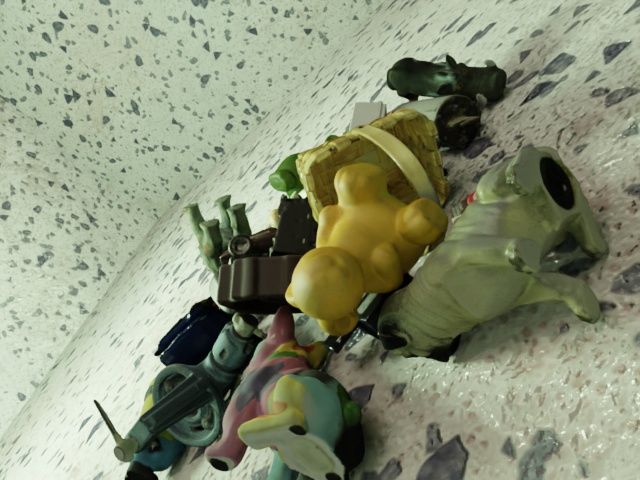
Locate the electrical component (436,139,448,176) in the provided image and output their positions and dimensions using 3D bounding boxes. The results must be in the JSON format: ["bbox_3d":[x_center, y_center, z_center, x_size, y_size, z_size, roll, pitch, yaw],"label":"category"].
[{"bbox_3d":[0.146,-0.132,0.802,0.045,0.078,0.102,-51,19,-1],"label":"electrical component"}]

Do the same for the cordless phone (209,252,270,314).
[{"bbox_3d":[-0.116,0.086,0.868,0.184,0.146,0.088,-33,67,56],"label":"cordless phone"}]

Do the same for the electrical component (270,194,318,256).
[{"bbox_3d":[-0.002,-0.002,0.789,0.058,0.134,0.115,88,-171,-65],"label":"electrical component"}]

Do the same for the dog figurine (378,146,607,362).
[{"bbox_3d":[0.135,0.015,0.488,0.190,0.121,0.172,-29,23,49],"label":"dog figurine"}]

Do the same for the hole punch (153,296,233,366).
[{"bbox_3d":[-0.179,0.172,0.847,0.142,0.115,0.092,-43,47,14],"label":"hole punch"}]

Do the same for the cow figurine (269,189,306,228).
[{"bbox_3d":[-0.008,-0.063,0.934,0.167,0.068,0.098,-33,2,-42],"label":"cow figurine"}]

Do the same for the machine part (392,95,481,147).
[{"bbox_3d":[0.175,-0.185,0.849,0.079,0.079,0.243,-49,19,-5],"label":"machine part"}]

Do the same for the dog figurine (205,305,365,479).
[{"bbox_3d":[-0.024,0.155,0.579,0.191,0.108,0.219,-36,20,32],"label":"dog figurine"}]

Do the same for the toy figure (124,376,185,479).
[{"bbox_3d":[-0.241,0.281,0.816,0.082,0.089,0.180,-30,23,30],"label":"toy figure"}]

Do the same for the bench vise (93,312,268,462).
[{"bbox_3d":[-0.164,0.201,0.707,0.223,0.129,0.240,-46,-10,29],"label":"bench vise"}]

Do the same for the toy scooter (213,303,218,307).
[{"bbox_3d":[-0.176,0.123,0.995,0.135,0.075,0.184,-49,9,8],"label":"toy scooter"}]

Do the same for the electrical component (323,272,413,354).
[{"bbox_3d":[0.060,0.087,0.612,0.119,0.047,0.075,-54,20,-15],"label":"electrical component"}]

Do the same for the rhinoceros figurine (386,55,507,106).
[{"bbox_3d":[0.201,-0.256,0.854,0.191,0.112,0.073,18,95,31],"label":"rhinoceros figurine"}]

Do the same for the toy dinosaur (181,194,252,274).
[{"bbox_3d":[-0.190,0.019,1.109,0.131,0.192,0.405,-22,22,-10],"label":"toy dinosaur"}]

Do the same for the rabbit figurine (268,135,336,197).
[{"bbox_3d":[0.013,-0.131,1.087,0.170,0.121,0.159,-1,40,40],"label":"rabbit figurine"}]

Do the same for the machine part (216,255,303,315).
[{"bbox_3d":[-0.045,0.060,0.698,0.179,0.179,0.056,-20,66,53],"label":"machine part"}]

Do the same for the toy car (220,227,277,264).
[{"bbox_3d":[-0.063,0.002,0.869,0.202,0.053,0.089,-12,-13,-9],"label":"toy car"}]

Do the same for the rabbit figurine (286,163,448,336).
[{"bbox_3d":[0.022,0.021,0.531,0.162,0.122,0.173,-55,-6,37],"label":"rabbit figurine"}]
